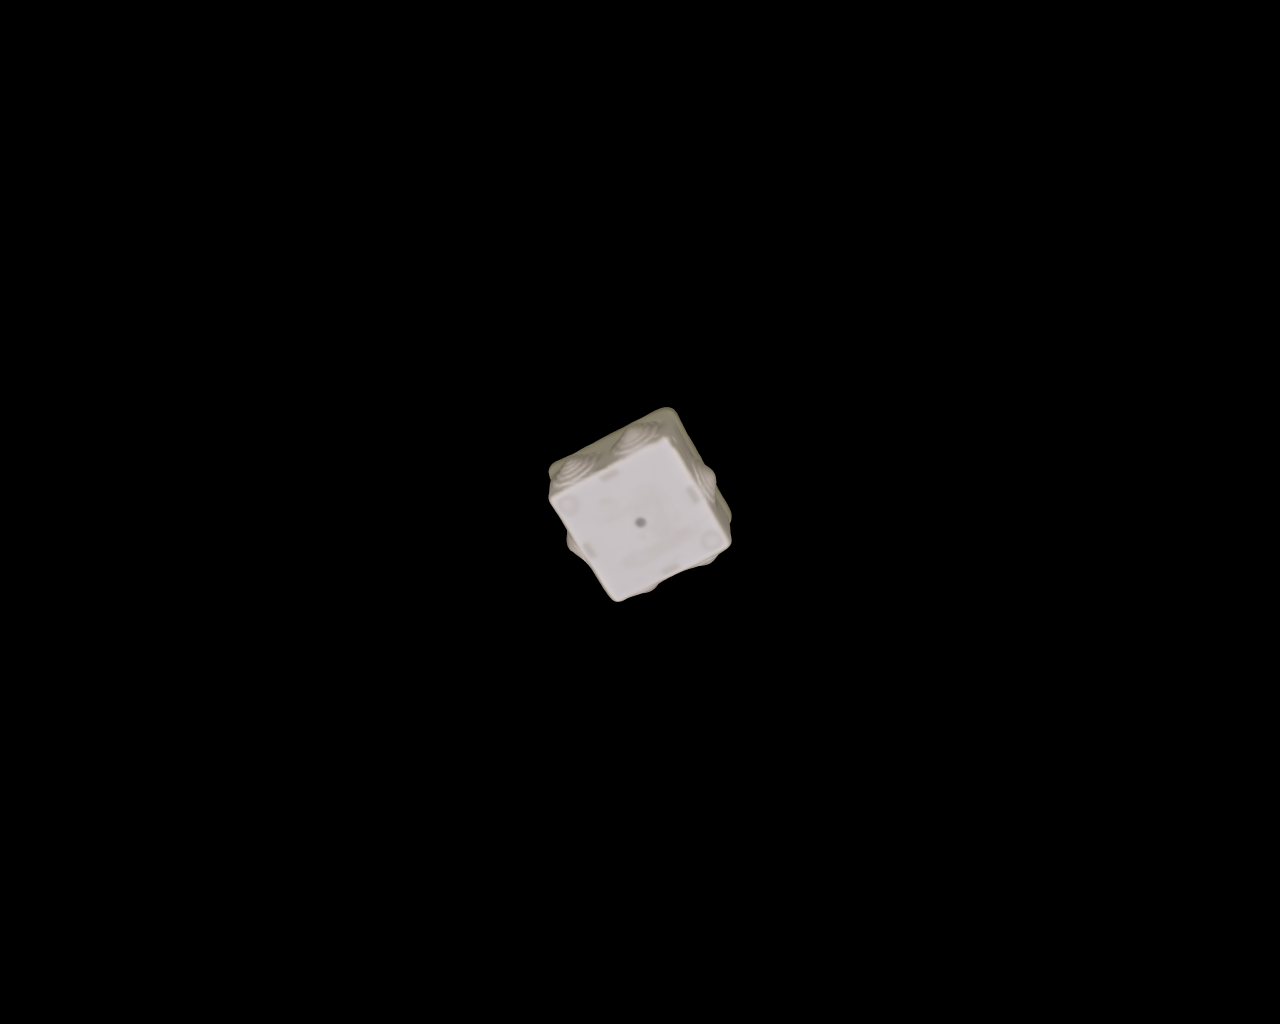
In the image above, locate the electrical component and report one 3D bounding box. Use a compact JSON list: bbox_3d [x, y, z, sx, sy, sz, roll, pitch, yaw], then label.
[{"bbox_3d":[0.001,-0.003,0.650,0.099,0.099,0.048,-26,21,11],"label":"electrical component"}]
